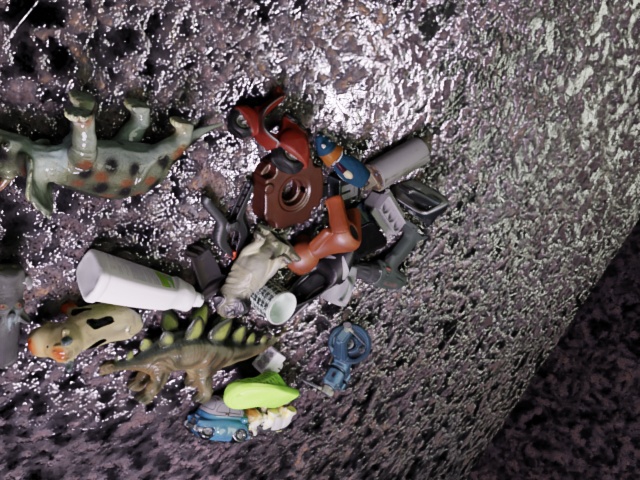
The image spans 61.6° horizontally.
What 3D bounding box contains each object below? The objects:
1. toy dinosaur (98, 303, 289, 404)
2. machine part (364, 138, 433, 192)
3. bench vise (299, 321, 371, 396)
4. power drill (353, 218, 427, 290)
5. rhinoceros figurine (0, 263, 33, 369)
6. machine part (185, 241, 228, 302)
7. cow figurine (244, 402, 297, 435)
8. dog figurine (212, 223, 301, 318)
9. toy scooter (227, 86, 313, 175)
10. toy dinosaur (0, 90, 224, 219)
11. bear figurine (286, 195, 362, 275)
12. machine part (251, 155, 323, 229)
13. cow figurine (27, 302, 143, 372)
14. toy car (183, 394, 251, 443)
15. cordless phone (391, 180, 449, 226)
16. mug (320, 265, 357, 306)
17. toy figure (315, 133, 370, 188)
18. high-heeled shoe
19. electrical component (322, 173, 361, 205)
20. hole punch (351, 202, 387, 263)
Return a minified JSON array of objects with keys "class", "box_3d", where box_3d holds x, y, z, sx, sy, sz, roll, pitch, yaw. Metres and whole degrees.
[{"class":"toy dinosaur","box_3d":[-0.255,0.245,1.168,0.471,0.105,0.198,9,103,-50]},{"class":"machine part","box_3d":[0.193,-0.192,1.352,0.243,0.079,0.079,-33,131,-25]},{"class":"bench vise","box_3d":[0.061,0.306,1.464,0.223,0.129,0.240,-43,153,-27]},{"class":"power drill","box_3d":[0.199,0.041,1.488,0.231,0.086,0.207,32,86,-49]},{"class":"rhinoceros figurine","box_3d":[-0.509,0.117,0.853,0.073,0.112,0.190,0,120,-40]},{"class":"machine part","box_3d":[-0.241,0.067,1.127,0.084,0.039,0.138,-26,130,-24]},{"class":"cow figurine","box_3d":[-0.148,0.473,1.422,0.167,0.068,0.098,10,112,-44]},{"class":"dog figurine","box_3d":[-0.149,0.071,1.168,0.190,0.121,0.172,-49,172,12]},{"class":"toy scooter","box_3d":[-0.081,-0.225,1.063,0.184,0.075,0.135,36,72,-17]},{"class":"toy dinosaur","box_3d":[-0.335,-0.129,0.878,0.404,0.131,0.192,-1,126,-47]},{"class":"bear figurine","box_3d":[-0.003,0.000,1.253,0.196,0.132,0.120,-23,148,29]},{"class":"machine part","box_3d":[-0.068,-0.108,1.173,0.179,0.056,0.179,-23,128,-33]},{"class":"cow figurine","box_3d":[-0.413,0.162,0.955,0.195,0.127,0.085,-12,117,-41]},{"class":"toy car","box_3d":[-0.240,0.424,1.293,0.161,0.109,0.103,23,74,-36]},{"class":"cordless phone","box_3d":[0.230,-0.118,1.375,0.184,0.147,0.088,22,105,-49]},{"class":"mug","box_3d":[0.053,0.108,1.373,0.081,0.110,0.107,19,96,-21]},{"class":"toy figure","box_3d":[0.044,-0.178,1.212,0.154,0.064,0.058,37,98,-15]},{"class":"high-heeled shoe","box_3d":[-0.022,0.101,1.293,0.248,0.086,0.145,-51,158,17]},{"class":"electrical component","box_3d":[0.042,-0.120,1.275,0.119,0.048,0.074,-19,124,-37]},{"class":"hole punch","box_3d":[0.094,-0.020,1.365,0.116,0.092,0.142,-28,140,11]}]
